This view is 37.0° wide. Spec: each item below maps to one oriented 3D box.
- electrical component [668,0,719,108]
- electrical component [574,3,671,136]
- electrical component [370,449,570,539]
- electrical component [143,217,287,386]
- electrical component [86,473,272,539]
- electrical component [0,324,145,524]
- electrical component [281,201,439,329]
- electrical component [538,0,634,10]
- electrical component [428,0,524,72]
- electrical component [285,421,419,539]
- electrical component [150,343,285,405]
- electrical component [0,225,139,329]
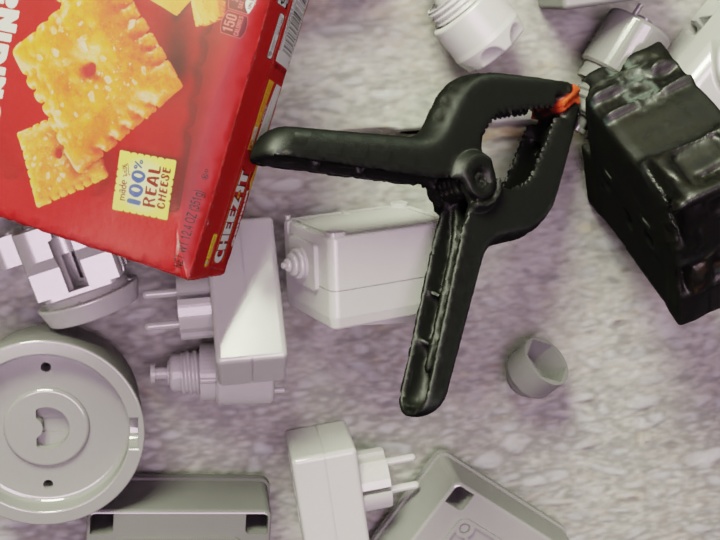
[{"bbox_3d":[0.221,-0.125,0.626,0.054,0.059,0.095,37,96,-16],"label":"electrical component"},{"bbox_3d":[0.147,-0.115,0.627,0.040,0.040,0.078,29,98,-15],"label":"electrical component"},{"bbox_3d":[0.065,0.189,0.682,0.109,0.056,0.108,34,97,-15],"label":"electrical component"},{"bbox_3d":[-0.083,0.019,0.602,0.076,0.047,0.083,-5,69,-8],"label":"electrical component"},{"bbox_3d":[-0.111,0.182,0.653,0.109,0.056,0.108,2,103,-9],"label":"electrical component"},{"bbox_3d":[-0.177,0.083,0.615,0.108,0.060,0.108,-2,104,-9],"label":"electrical component"},{"bbox_3d":[0.000,0.000,0.608,0.096,0.062,0.061,-9,106,-27],"label":"electrical component"},{"bbox_3d":[0.135,-0.189,0.603,0.066,0.047,0.076,-10,105,-6],"label":"electrical component"},{"bbox_3d":[0.058,-0.146,0.604,0.043,0.043,0.062,-42,105,3],"label":"electrical component"},{"bbox_3d":[-0.002,0.130,0.662,0.077,0.047,0.065,-10,105,-7],"label":"electrical component"},{"bbox_3d":[-0.084,0.060,0.635,0.078,0.040,0.040,-1,104,-8],"label":"electrical component"},{"bbox_3d":[-0.157,-0.003,0.599,0.078,0.058,0.057,-18,103,-4],"label":"electrical component"}]
